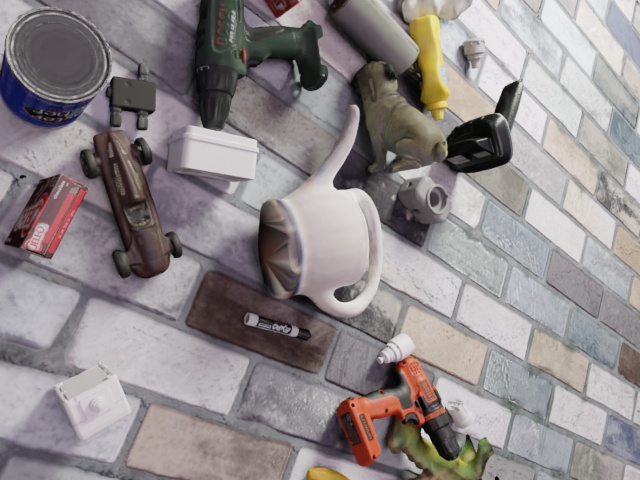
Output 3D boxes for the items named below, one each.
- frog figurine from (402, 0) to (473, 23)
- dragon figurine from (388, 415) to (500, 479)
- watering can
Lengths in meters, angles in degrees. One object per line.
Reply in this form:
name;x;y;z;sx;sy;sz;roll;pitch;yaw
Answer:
frog figurine;0.230;-0.489;1.027;0.158;0.125;0.135;-43;126;11
dragon figurine;0.221;0.497;0.957;0.244;0.122;0.409;-15;94;-17
watering can;0.002;-0.041;0.821;0.225;0.103;0.347;-9;92;-34
